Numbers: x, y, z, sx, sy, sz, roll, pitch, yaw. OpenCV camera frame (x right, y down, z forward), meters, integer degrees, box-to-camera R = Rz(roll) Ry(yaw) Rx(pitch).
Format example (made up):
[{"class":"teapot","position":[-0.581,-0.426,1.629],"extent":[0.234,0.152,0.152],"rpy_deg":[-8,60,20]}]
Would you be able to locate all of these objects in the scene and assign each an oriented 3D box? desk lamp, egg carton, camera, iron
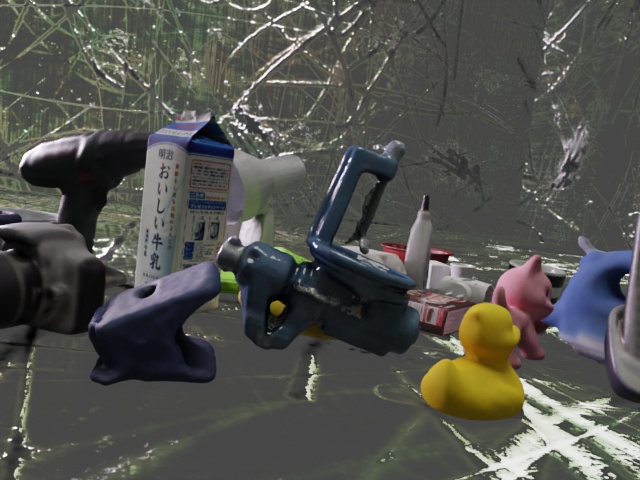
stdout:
[{"class":"desk lamp","position":[-0.101,-0.045,0.973],"extent":[0.117,0.213,0.204],"rpy_deg":[12,8,44]},{"class":"egg carton","position":[0.063,0.050,0.947],"extent":[0.149,0.069,0.108],"rpy_deg":[12,8,44]},{"class":"camera","position":[-0.293,0.032,0.528],"extent":[0.142,0.101,0.137],"rpy_deg":[9,6,24]},{"class":"iron","position":[0.398,0.081,0.652],"extent":[0.119,0.141,0.257],"rpy_deg":[1,8,-43]}]

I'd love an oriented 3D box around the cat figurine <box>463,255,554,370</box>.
[{"class":"cat figurine","position":[0.220,0.073,0.643],"extent":[0.067,0.118,0.128],"rpy_deg":[11,7,40]}]

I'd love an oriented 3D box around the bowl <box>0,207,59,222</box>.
[{"class":"bowl","position":[-0.462,-0.005,0.846],"extent":[0.167,0.075,0.167],"rpy_deg":[7,5,0]}]

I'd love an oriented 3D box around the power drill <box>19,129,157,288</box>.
[{"class":"power drill","position":[-0.302,-0.046,0.765],"extent":[0.229,0.208,0.076],"rpy_deg":[9,6,20]}]

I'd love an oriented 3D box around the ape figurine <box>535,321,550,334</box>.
[{"class":"ape figurine","position":[0.285,0.080,0.790],"extent":[0.076,0.092,0.078],"rpy_deg":[7,5,4]}]

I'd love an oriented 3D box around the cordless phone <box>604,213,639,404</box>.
[{"class":"cordless phone","position":[0.351,0.065,0.531],"extent":[0.147,0.185,0.094],"rpy_deg":[8,6,11]}]

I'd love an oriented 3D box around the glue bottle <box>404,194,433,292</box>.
[{"class":"glue bottle","position":[0.170,0.008,0.972],"extent":[0.037,0.173,0.078],"rpy_deg":[9,6,19]}]

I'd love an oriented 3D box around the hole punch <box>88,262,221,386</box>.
[{"class":"hole punch","position":[-0.132,0.062,0.466],"extent":[0.101,0.091,0.108],"rpy_deg":[5,6,-15]}]

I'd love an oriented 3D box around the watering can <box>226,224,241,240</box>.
[{"class":"watering can","position":[-0.186,-0.052,1.044],"extent":[0.173,0.194,0.100],"rpy_deg":[5,6,-21]}]

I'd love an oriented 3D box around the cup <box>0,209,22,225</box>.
[{"class":"cup","position":[-0.387,0.012,0.655],"extent":[0.091,0.095,0.118],"rpy_deg":[7,5,7]}]

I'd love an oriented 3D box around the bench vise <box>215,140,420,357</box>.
[{"class":"bench vise","position":[0.009,0.004,0.569],"extent":[0.208,0.220,0.121],"rpy_deg":[4,6,-22]}]

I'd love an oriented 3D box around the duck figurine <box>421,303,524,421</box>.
[{"class":"duck figurine","position":[0.130,0.095,0.471],"extent":[0.105,0.086,0.077],"rpy_deg":[2,7,-41]}]
